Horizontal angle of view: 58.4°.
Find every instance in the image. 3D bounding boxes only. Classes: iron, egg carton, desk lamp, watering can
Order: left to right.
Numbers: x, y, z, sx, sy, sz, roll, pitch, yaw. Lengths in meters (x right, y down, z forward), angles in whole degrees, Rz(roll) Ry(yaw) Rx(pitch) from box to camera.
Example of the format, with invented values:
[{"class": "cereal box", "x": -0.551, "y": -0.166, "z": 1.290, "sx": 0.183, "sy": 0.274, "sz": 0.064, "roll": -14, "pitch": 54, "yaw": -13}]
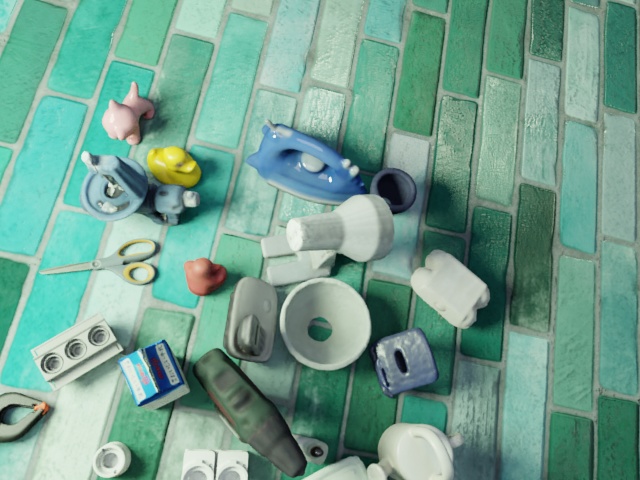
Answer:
[{"class": "iron", "x": -0.006, "y": -0.151, "z": 1.107, "sx": 0.258, "sy": 0.141, "sz": 0.119, "roll": 23, "pitch": 70, "yaw": -3}, {"class": "desk lamp", "x": 0.009, "y": 0.004, "z": 1.024, "sx": 0.203, "sy": 0.213, "sz": 0.118, "roll": -11, "pitch": 75, "yaw": -14}, {"class": "watering can", "x": 0.163, "y": 0.363, "z": 0.952, "sx": 0.173, "sy": 0.194, "sz": 0.101, "roll": -39, "pitch": 83, "yaw": -19}, {"class": "egg carton", "x": 0.254, "y": 0.096, "z": 1.119, "sx": 0.150, "sy": 0.069, "sz": 0.107, "roll": 40, "pitch": 70, "yaw": 3}]

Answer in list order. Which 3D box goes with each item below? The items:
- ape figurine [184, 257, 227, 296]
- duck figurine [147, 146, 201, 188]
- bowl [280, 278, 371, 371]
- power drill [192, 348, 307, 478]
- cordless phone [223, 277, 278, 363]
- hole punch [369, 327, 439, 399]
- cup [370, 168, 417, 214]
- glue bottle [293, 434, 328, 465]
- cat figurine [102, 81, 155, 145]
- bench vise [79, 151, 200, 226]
[{"class": "ape figurine", "x": -0.210, "y": 0.058, "z": 1.029, "sx": 0.078, "sy": 0.092, "sz": 0.076, "roll": 31, "pitch": 70, "yaw": 0}, {"class": "duck figurine", "x": -0.277, "y": -0.149, "z": 1.083, "sx": 0.104, "sy": 0.086, "sz": 0.077, "roll": 25, "pitch": 70, "yaw": -2}, {"class": "bowl", "x": 0.005, "y": 0.157, "z": 1.049, "sx": 0.167, "sy": 0.074, "sz": 0.167, "roll": 3, "pitch": 72, "yaw": -10}, {"class": "power drill", "x": -0.113, "y": 0.277, "z": 0.917, "sx": 0.076, "sy": 0.208, "sz": 0.229, "roll": -41, "pitch": 84, "yaw": -19}, {"class": "cordless phone", "x": -0.113, "y": 0.129, "z": 0.976, "sx": 0.094, "sy": 0.185, "sz": 0.147, "roll": 5, "pitch": 72, "yaw": -9}, {"class": "hole punch", "x": 0.152, "y": 0.225, "z": 1.048, "sx": 0.101, "sy": 0.091, "sz": 0.108, "roll": -15, "pitch": 76, "yaw": -15}, {"class": "cup", "x": 0.125, "y": -0.079, "z": 1.135, "sx": 0.118, "sy": 0.095, "sz": 0.091, "roll": -29, "pitch": 80, "yaw": -18}, {"class": "glue bottle", "x": -0.017, "y": 0.343, "z": 0.934, "sx": 0.078, "sy": 0.173, "sz": 0.037, "roll": 20, "pitch": 70, "yaw": -4}, {"class": "cat figurine", "x": -0.365, "y": -0.237, "z": 1.076, "sx": 0.067, "sy": 0.117, "sz": 0.128, "roll": 19, "pitch": 70, "yaw": -4}, {"class": "bench vise", "x": -0.319, "y": -0.102, "z": 0.989, "sx": 0.208, "sy": 0.219, "sz": 0.121, "roll": -11, "pitch": 75, "yaw": -14}]
